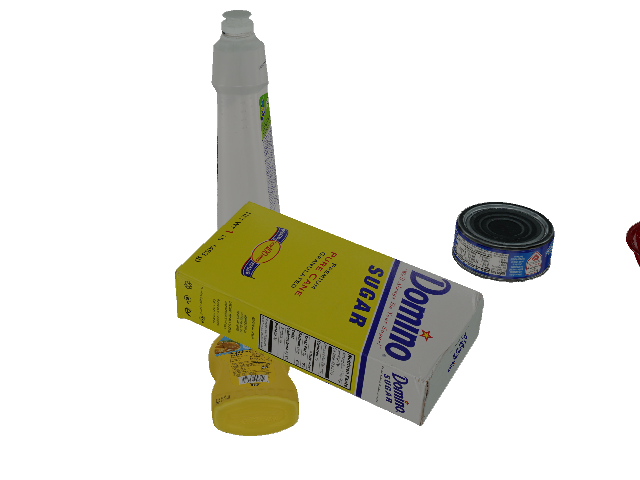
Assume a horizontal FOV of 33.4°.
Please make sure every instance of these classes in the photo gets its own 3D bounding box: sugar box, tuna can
[{"bbox_3d":[0.006,0.041,0.675,0.176,0.048,0.093,19,41,21],"label":"sugar box"},{"bbox_3d":[0.158,0.000,0.923,0.086,0.034,0.086,2,29,-1],"label":"tuna can"}]

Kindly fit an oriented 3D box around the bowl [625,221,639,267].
[{"bbox_3d":[0.410,0.026,1.150,0.162,0.055,0.162,-2,24,0],"label":"bowl"}]

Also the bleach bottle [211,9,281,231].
[{"bbox_3d":[-0.077,-0.111,1.089,0.068,0.251,0.102,0,28,2],"label":"bleach bottle"}]

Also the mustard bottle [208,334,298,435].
[{"bbox_3d":[-0.082,0.147,1.244,0.096,0.058,0.191,-4,30,-6],"label":"mustard bottle"}]
